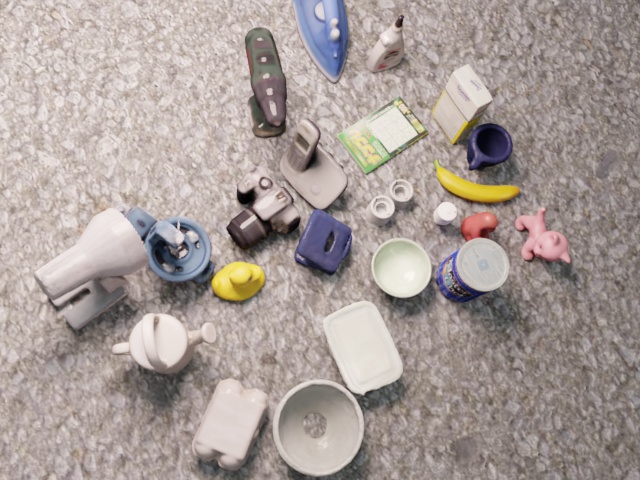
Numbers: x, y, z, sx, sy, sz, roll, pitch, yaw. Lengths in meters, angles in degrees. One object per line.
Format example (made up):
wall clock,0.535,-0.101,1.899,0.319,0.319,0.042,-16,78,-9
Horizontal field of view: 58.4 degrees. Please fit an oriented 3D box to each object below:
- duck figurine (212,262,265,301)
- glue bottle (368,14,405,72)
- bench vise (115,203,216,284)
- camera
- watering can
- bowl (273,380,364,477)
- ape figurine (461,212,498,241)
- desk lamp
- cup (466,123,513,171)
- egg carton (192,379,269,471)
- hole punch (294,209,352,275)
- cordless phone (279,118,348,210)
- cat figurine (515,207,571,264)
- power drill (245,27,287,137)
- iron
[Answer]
duck figurine,-0.158,0.075,1.108,0.104,0.086,0.077,-14,77,-10
glue bottle,0.154,-0.427,1.230,0.078,0.173,0.037,-25,79,-12
bench vise,-0.295,0.002,1.042,0.207,0.219,0.121,17,74,-1
camera,-0.127,-0.058,1.139,0.137,0.100,0.143,-39,82,-14
watering can,-0.275,0.178,1.011,0.173,0.194,0.101,-30,80,-13
bowl,-0.005,0.344,1.060,0.167,0.074,0.167,2,75,-6
ape figurine,0.338,-0.028,1.188,0.076,0.092,0.078,33,74,3
desk lamp,-0.402,0.055,1.019,0.203,0.213,0.118,-40,82,-14
cup,0.346,-0.181,1.228,0.091,0.095,0.118,38,75,5
egg carton,-0.161,0.337,1.047,0.107,0.069,0.150,22,74,0
hole punch,0.010,0.004,1.143,0.101,0.091,0.109,22,74,0
cordless phone,-0.007,-0.152,1.133,0.147,0.185,0.094,44,75,6
cat figurine,0.466,-0.005,1.183,0.067,0.117,0.128,-7,76,-8
power drill,-0.105,-0.292,1.147,0.075,0.208,0.229,-10,77,-9
iron,0.016,-0.491,1.248,0.119,0.141,0.258,-11,77,-9
